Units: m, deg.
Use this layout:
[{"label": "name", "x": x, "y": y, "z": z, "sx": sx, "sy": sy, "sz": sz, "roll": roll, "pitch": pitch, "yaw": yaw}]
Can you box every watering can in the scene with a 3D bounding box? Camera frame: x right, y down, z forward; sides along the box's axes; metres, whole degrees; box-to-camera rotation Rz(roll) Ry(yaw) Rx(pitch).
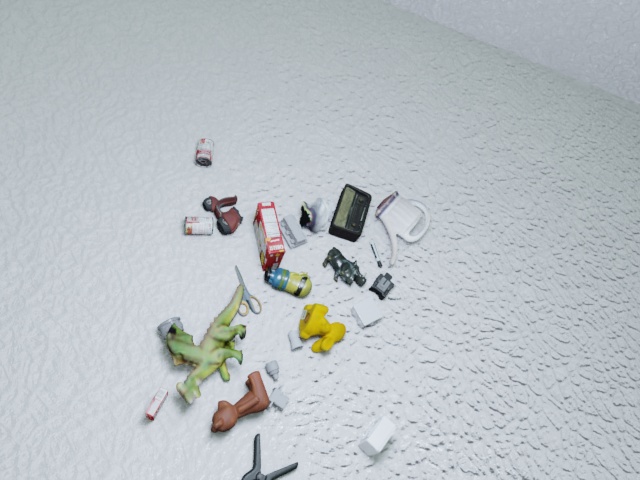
[{"label": "watering can", "x": 0.325, "y": -0.068, "z": 2.159, "sx": 0.225, "sy": 0.102, "sz": 0.354, "roll": 40, "pitch": 58, "yaw": 7}]

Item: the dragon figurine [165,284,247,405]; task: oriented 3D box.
[{"label": "dragon figurine", "x": -0.377, "y": 0.325, "z": 1.682, "sx": 0.242, "sy": 0.120, "sz": 0.419, "roll": 13, "pitch": 59, "yaw": -24}]

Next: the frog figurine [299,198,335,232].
[{"label": "frog figurine", "x": 0.006, "y": -0.105, "z": 2.078, "sx": 0.160, "sy": 0.123, "sz": 0.136, "roll": -12, "pitch": 99, "yaw": -32}]
